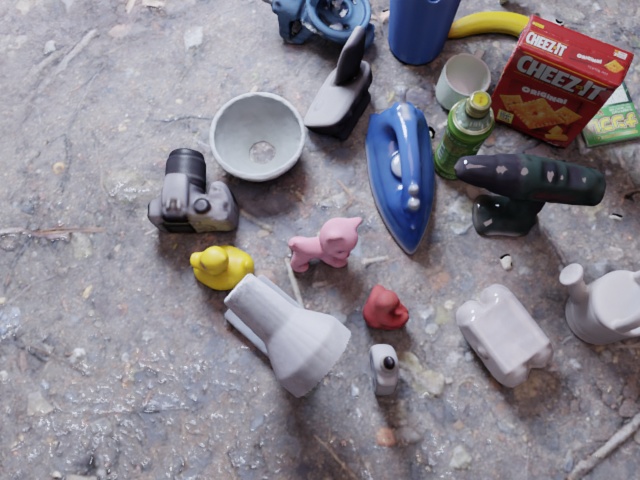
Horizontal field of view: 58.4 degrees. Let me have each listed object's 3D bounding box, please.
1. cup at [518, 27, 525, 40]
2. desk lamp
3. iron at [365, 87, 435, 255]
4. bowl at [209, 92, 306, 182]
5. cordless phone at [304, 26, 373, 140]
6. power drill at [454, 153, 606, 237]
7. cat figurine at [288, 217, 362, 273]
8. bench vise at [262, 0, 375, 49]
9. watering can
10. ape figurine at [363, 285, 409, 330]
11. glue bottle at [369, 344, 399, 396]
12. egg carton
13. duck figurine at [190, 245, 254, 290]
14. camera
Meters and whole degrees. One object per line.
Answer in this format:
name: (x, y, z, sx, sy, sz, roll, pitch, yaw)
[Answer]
cup: (0.398, -0.319, 1.032, 0.091, 0.095, 0.117, -20, 74, -4)
desk lamp: (-0.059, 0.131, 0.848, 0.203, 0.213, 0.118, 38, 78, 11)
iron: (0.145, -0.116, 0.953, 0.118, 0.141, 0.258, -6, 74, 0)
bowl: (-0.107, -0.170, 1.009, 0.167, 0.075, 0.167, 0, 74, 1)
cordless phone: (0.032, -0.268, 0.977, 0.094, 0.185, 0.148, 24, 76, 8)
power drill: (0.309, -0.071, 0.902, 0.229, 0.208, 0.075, 2, 74, 2)
cat figurine: (0.009, 0.003, 0.933, 0.128, 0.118, 0.067, -9, 73, -1)
bench vise: (-0.004, -0.417, 1.004, 0.207, 0.220, 0.121, -3, 73, 1)
watering can: (0.444, 0.096, 0.857, 0.172, 0.194, 0.101, 7, 74, 3)
ape figurine: (0.105, 0.106, 0.915, 0.076, 0.092, 0.078, -19, 74, -4)
glue bottle: (0.097, 0.189, 0.848, 0.037, 0.173, 0.078, -4, 73, 0)
egg carton: (0.291, 0.151, 0.909, 0.107, 0.069, 0.150, -34, 76, -8)
duck figurine: (-0.163, 0.039, 0.943, 0.104, 0.086, 0.077, 3, 74, 2)
camera: (-0.216, -0.088, 0.974, 0.143, 0.101, 0.137, -1, 74, 1)
